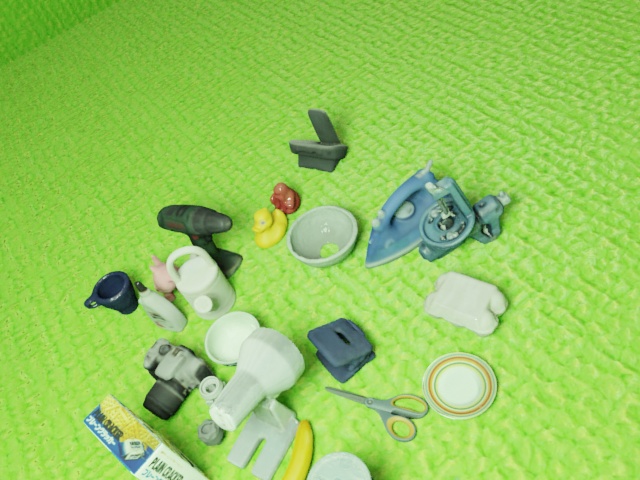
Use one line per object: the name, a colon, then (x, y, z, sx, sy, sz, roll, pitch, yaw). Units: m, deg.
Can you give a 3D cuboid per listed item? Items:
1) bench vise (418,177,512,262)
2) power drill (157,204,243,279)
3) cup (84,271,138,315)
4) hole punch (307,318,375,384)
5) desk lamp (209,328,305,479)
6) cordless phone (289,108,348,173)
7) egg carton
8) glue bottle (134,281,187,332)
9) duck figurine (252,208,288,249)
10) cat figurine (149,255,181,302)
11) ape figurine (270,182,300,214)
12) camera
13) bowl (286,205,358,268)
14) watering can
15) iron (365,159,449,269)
bench vise: (0.285, -0.070, 1.183, 0.207, 0.220, 0.121, -37, 50, -14)
power drill: (-0.261, -0.004, 1.319, 0.228, 0.209, 0.076, 14, 57, 28)
cup: (-0.482, 0.141, 1.347, 0.118, 0.095, 0.091, -33, 49, -10)
hole punch: (0.041, 0.204, 1.121, 0.101, 0.091, 0.108, -37, 50, -14)
desk lamp: (-0.106, 0.289, 1.017, 0.117, 0.214, 0.203, 14, 57, 28)
cordless phone: (-0.017, -0.274, 1.479, 0.147, 0.185, 0.094, 8, 55, 25)
egg carton: (0.284, 0.125, 1.121, 0.149, 0.069, 0.107, 19, 59, 31)
glue bottle: (-0.360, 0.142, 1.253, 0.078, 0.173, 0.037, 5, 53, 22)
duck figurine: (-0.128, -0.043, 1.389, 0.077, 0.086, 0.105, 18, 59, 30)
cat figurine: (-0.363, 0.083, 1.341, 0.067, 0.118, 0.127, -32, 49, -9)
ape figurine: (-0.090, -0.107, 1.427, 0.076, 0.092, 0.077, -32, 49, -9)
camera: (-0.311, 0.284, 1.166, 0.142, 0.101, 0.137, 17, 58, 30)
bowl: (0.012, 0.005, 1.310, 0.167, 0.075, 0.167, -9, 49, 11)
watering can: (-0.260, 0.088, 1.251, 0.101, 0.194, 0.172, -40, 50, -16)
iron: (0.179, -0.060, 1.263, 0.259, 0.142, 0.118, -42, 51, -18)
